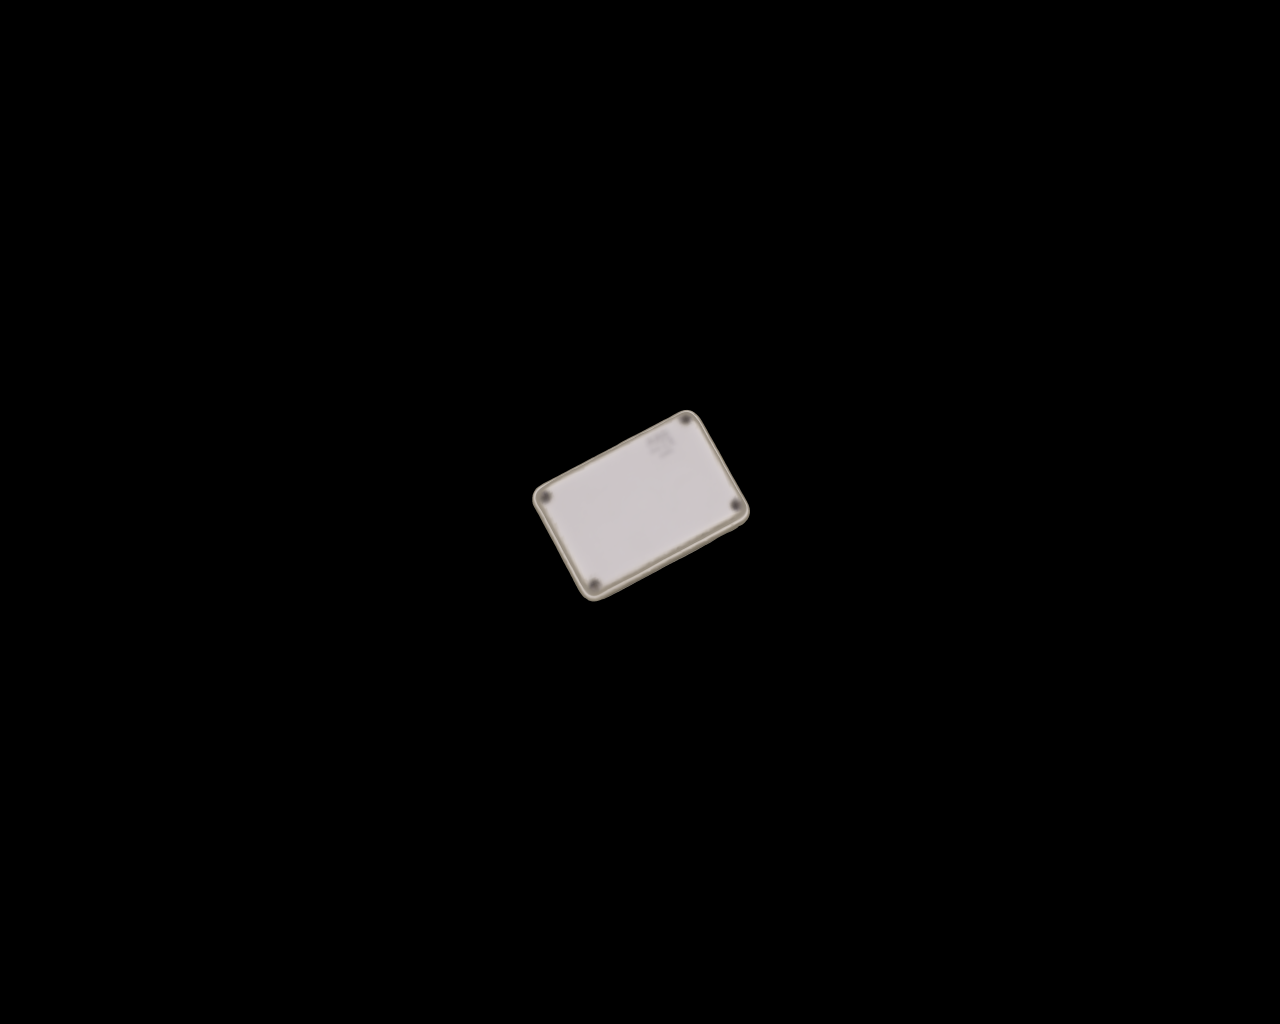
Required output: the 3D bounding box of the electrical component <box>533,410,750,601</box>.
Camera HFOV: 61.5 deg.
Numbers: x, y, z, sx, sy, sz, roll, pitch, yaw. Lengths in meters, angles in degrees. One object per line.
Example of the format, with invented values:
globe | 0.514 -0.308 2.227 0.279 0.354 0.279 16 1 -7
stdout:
electrical component | 0.001 -0.003 0.650 0.113 0.078 0.057 -28 -7 -4
